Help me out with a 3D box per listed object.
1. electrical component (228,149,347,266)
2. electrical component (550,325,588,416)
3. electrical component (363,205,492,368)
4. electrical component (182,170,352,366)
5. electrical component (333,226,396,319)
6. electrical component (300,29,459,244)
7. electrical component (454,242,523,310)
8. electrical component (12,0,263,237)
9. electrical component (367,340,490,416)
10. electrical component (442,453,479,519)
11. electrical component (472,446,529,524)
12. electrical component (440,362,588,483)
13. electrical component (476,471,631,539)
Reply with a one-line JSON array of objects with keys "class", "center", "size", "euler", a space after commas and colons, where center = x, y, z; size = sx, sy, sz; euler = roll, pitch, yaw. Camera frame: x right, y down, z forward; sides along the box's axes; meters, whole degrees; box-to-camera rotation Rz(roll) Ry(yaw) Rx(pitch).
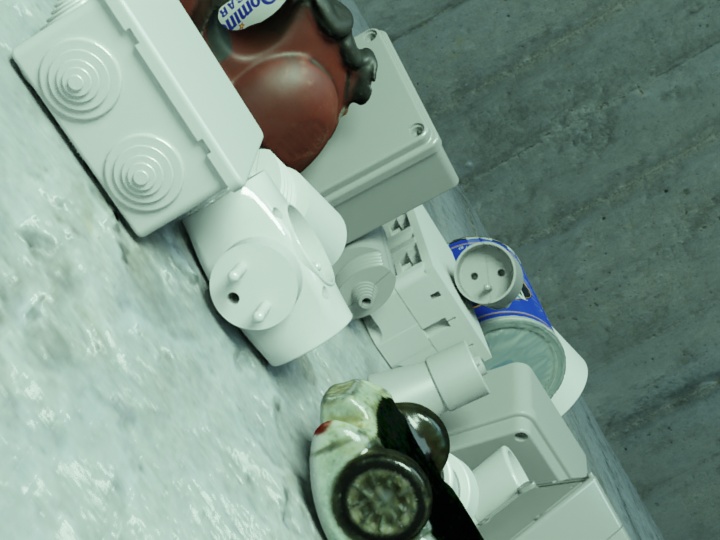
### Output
[{"class": "electrical component", "center": [-0.042, -0.030, 0.557], "size": [0.081, 0.043, 0.043], "euler": [43, 20, -60]}, {"class": "electrical component", "center": [0.147, 0.094, 0.991], "size": [0.060, 0.108, 0.108], "euler": [51, 13, -20]}, {"class": "electrical component", "center": [0.034, 0.006, 0.786], "size": [0.089, 0.062, 0.150], "euler": [55, 11, -29]}, {"class": "electrical component", "center": [-0.042, 0.003, 0.461], "size": [0.077, 0.044, 0.079], "euler": [59, 10, -8]}, {"class": "electrical component", "center": [0.000, 0.000, 0.684], "size": [0.043, 0.043, 0.081], "euler": [56, 11, -27]}, {"class": "electrical component", "center": [-0.009, -0.079, 0.673], "size": [0.056, 0.109, 0.108], "euler": [53, 12, -52]}, {"class": "electrical component", "center": [0.096, 0.006, 0.780], "size": [0.043, 0.043, 0.081], "euler": [63, 10, 12]}, {"class": "electrical component", "center": [-0.085, -0.069, 0.430], "size": [0.099, 0.048, 0.099], "euler": [58, 10, -17]}, {"class": "electrical component", "center": [0.042, 0.068, 0.628], "size": [0.044, 0.065, 0.044], "euler": [64, 5, -10]}, {"class": "electrical component", "center": [0.032, 0.109, 0.533], "size": [0.045, 0.045, 0.055], "euler": [66, 11, 28]}, {"class": "electrical component", "center": [0.071, 0.134, 0.626], "size": [0.045, 0.055, 0.045], "euler": [58, 10, -17]}, {"class": "electrical component", "center": [0.097, 0.125, 0.703], "size": [0.113, 0.078, 0.057], "euler": [55, 26, -31]}, {"class": "electrical component", "center": [0.096, 0.150, 0.556], "size": [0.061, 0.096, 0.062], "euler": [61, -31, 0]}]
